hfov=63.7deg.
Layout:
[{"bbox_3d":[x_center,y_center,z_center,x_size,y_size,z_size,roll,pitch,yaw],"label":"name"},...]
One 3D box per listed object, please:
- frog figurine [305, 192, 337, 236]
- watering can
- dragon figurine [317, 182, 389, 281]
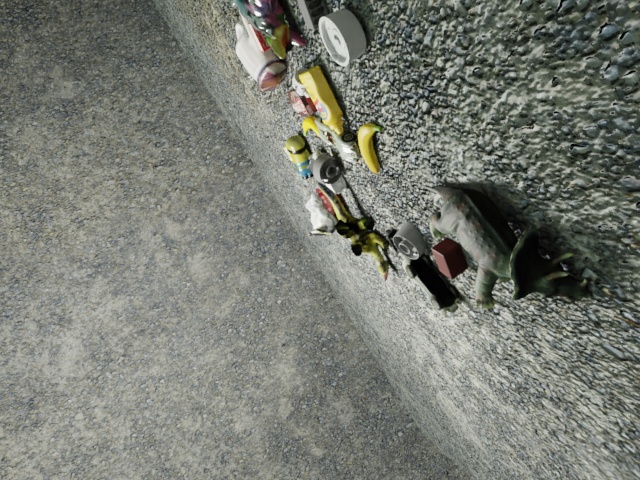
[{"bbox_3d":[0.006,-0.098,1.945,0.123,0.161,0.136,2,-8,3],"label":"frog figurine"},{"bbox_3d":[-0.198,-0.598,1.606,0.104,0.225,0.344,-34,-7,-10],"label":"watering can"},{"bbox_3d":[0.125,-0.031,1.824,0.122,0.412,0.241,-35,-5,-2],"label":"dragon figurine"}]
